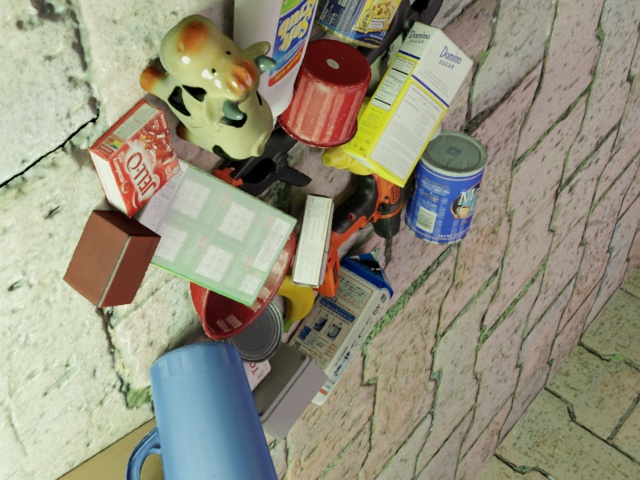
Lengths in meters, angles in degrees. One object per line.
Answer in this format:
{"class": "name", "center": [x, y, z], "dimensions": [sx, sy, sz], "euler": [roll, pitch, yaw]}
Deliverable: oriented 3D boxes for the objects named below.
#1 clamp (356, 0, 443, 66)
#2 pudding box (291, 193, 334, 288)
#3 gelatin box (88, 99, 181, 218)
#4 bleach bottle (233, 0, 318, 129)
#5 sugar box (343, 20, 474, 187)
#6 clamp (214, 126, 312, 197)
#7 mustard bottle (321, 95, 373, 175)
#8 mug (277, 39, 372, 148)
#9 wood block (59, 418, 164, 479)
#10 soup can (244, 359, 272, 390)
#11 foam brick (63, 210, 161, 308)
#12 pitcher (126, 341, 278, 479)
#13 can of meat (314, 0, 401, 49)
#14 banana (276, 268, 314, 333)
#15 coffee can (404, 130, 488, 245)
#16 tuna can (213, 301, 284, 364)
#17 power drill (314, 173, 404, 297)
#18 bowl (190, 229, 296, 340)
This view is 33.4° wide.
{"class": "clamp", "center": [0.107, -0.257, 1.274], "dimensions": [0.164, 0.036, 0.210], "euler": [15, 99, -49]}
{"class": "pudding box", "center": [-0.009, 0.002, 1.306], "dimensions": [0.090, 0.039, 0.113], "euler": [46, 51, -87]}
{"class": "gelatin box", "center": [-0.169, -0.074, 0.985], "dimensions": [0.073, 0.030, 0.089], "euler": [-47, 153, -25]}
{"class": "bleach bottle", "center": [-0.042, -0.213, 1.037], "dimensions": [0.102, 0.068, 0.251], "euler": [-43, 154, -39]}
{"class": "sugar box", "center": [0.106, -0.161, 1.269], "dimensions": [0.093, 0.048, 0.176], "euler": [30, 88, -50]}
{"class": "clamp", "center": [-0.052, -0.085, 1.193], "dimensions": [0.171, 0.039, 0.120], "euler": [-34, 140, -38]}
{"class": "mustard bottle", "center": [0.065, -0.135, 1.337], "dimensions": [0.191, 0.058, 0.096], "euler": [-35, 136, -43]}
{"class": "mug", "center": [0.010, -0.166, 1.144], "dimensions": [0.082, 0.093, 0.117], "euler": [111, 5, -47]}
{"class": "wood block", "center": [-0.225, 0.298, 1.235], "dimensions": [0.205, 0.091, 0.090], "euler": [-29, 143, -49]}
{"class": "soup can", "center": [-0.117, 0.175, 1.331], "dimensions": [0.102, 0.069, 0.068], "euler": [-46, 153, -29]}
{"class": "foam brick", "center": [-0.197, 0.018, 1.012], "dimensions": [0.052, 0.051, 0.078], "euler": [1, 117, -64]}
{"class": "pitcher", "center": [-0.127, 0.243, 1.186], "dimensions": [0.145, 0.243, 0.149], "euler": [-32, 151, 28]}
{"class": "can of meat", "center": [0.046, -0.259, 1.160], "dimensions": [0.101, 0.057, 0.084], "euler": [-6, 124, -62]}
{"class": "banana", "center": [-0.044, 0.070, 1.391], "dimensions": [0.069, 0.037, 0.197], "euler": [-56, 156, -12]}
{"class": "coffee can", "center": [0.186, -0.078, 1.588], "dimensions": [0.102, 0.103, 0.140], "euler": [-39, 149, -38]}
{"class": "tuna can", "center": [-0.088, 0.107, 1.295], "dimensions": [0.085, 0.034, 0.086], "euler": [4, 83, -35]}
{"class": "power drill", "center": [0.046, -0.015, 1.448], "dimensions": [0.187, 0.057, 0.184], "euler": [-51, 152, -24]}
{"class": "bowl", "center": [-0.098, 0.032, 1.216], "dimensions": [0.161, 0.055, 0.162], "euler": [-44, 152, -31]}
